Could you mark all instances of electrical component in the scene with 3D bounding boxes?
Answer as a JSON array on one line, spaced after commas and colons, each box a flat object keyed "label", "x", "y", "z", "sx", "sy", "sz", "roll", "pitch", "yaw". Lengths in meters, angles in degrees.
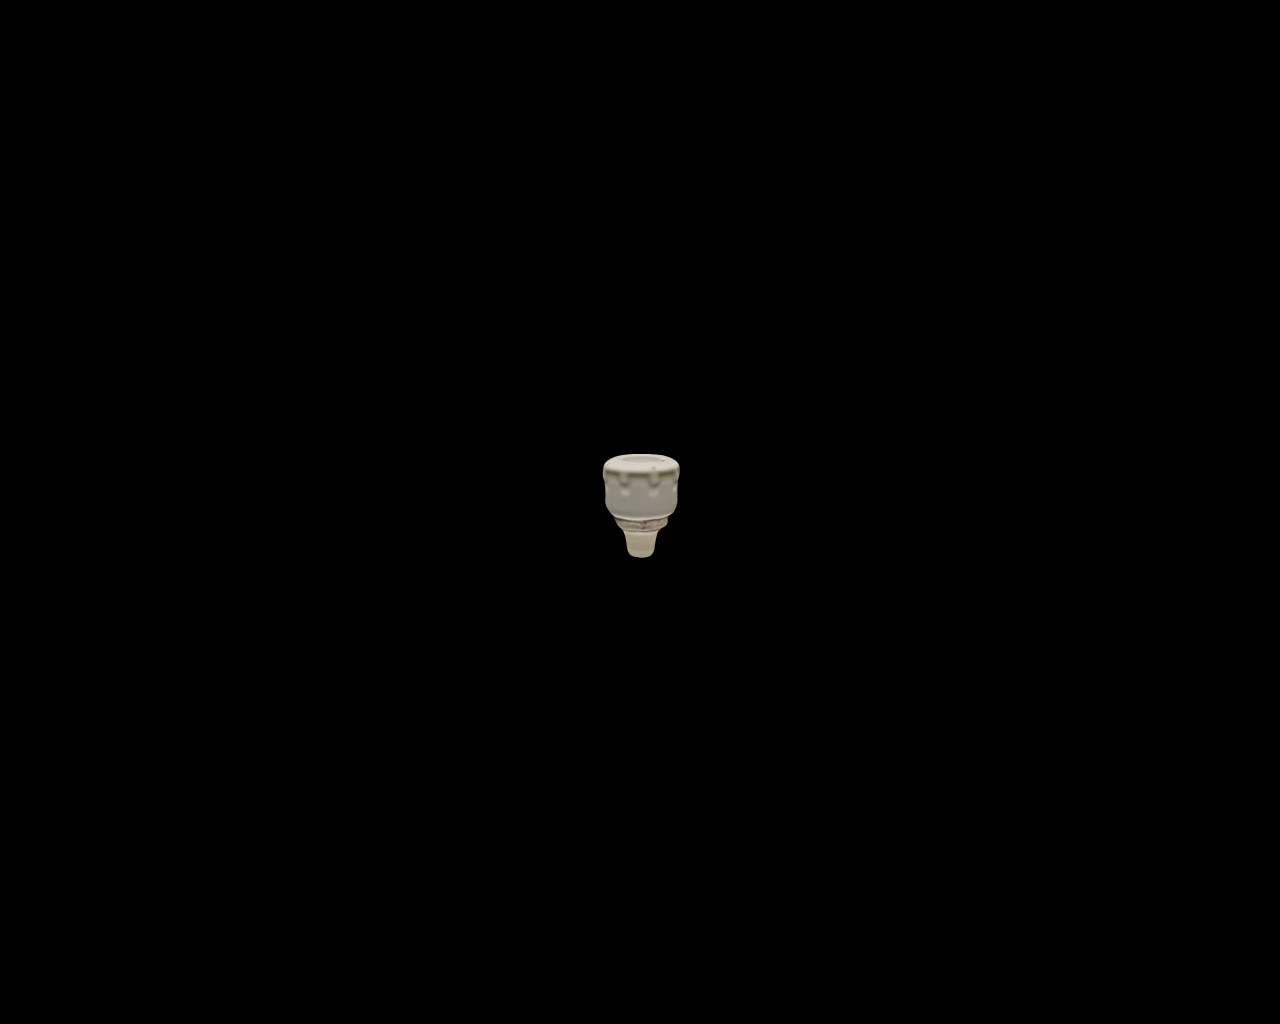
[{"label": "electrical component", "x": 0.001, "y": -0.003, "z": 0.650, "sx": 0.048, "sy": 0.062, "sz": 0.048, "roll": 0, "pitch": 11, "yaw": 0}]
